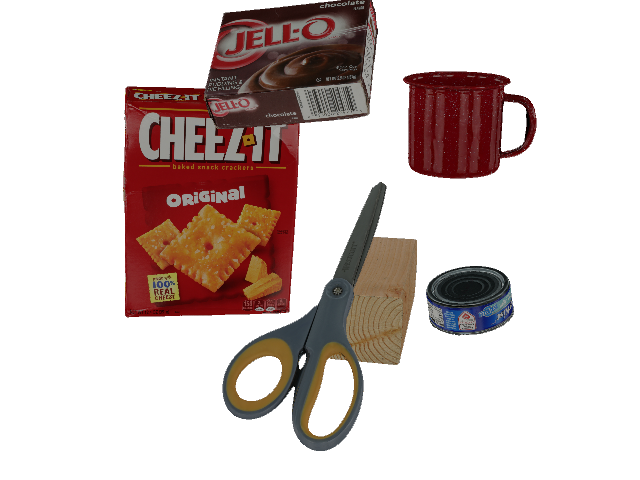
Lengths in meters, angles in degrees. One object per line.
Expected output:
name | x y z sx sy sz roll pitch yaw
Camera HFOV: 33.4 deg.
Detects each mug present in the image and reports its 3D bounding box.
mug | 0.130 -0.102 0.938 0.117 0.081 0.093 4 17 12

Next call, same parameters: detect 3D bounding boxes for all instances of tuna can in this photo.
tuna can | 0.150 0.059 1.072 0.086 0.034 0.086 -9 25 4

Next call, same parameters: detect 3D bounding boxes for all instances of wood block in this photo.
wood block | 0.070 0.071 1.370 0.091 0.090 0.206 4 21 8

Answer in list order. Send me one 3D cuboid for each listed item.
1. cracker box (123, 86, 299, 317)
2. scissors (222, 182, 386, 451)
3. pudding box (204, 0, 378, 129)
cracker box | -0.106 -0.035 1.026 0.164 0.214 0.072 0 20 -10
scissors | -0.008 0.042 0.687 0.096 0.201 0.016 -1 -37 8
pudding box | -0.019 -0.124 0.747 0.113 0.090 0.039 -2 -39 11
